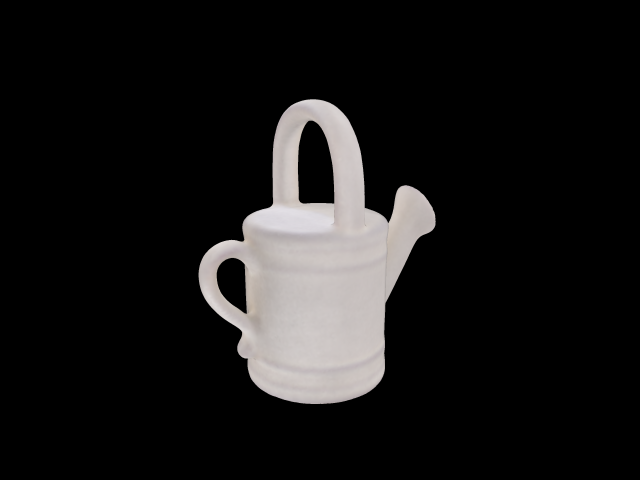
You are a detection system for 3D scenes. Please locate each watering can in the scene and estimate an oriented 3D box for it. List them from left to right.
[{"bbox_3d":[0.002,0.001,0.402,0.100,0.194,0.173,12,19,36],"label":"watering can"}]
